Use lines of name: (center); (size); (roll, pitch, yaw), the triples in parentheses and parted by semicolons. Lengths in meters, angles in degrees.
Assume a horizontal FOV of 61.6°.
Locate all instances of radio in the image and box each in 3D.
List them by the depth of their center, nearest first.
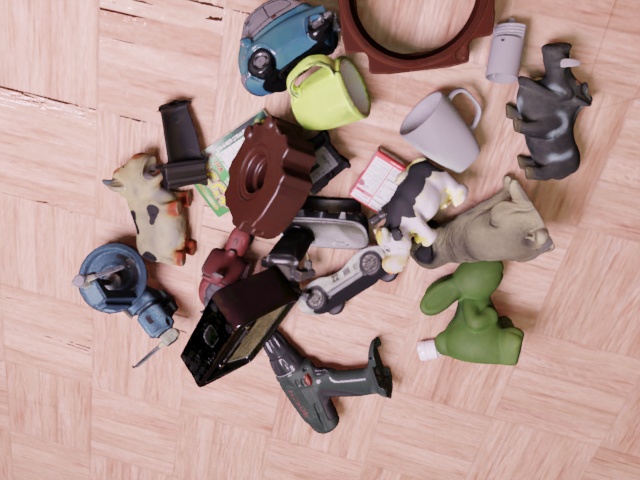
radio: (-0.142, 0.151, 0.904); (0.073, 0.131, 0.229); (50, 133, 19)

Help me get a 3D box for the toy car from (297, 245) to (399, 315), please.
toy car: (0.051, 0.068, 0.901); (0.202, 0.073, 0.056); (-35, 59, 22)

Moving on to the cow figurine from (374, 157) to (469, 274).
cow figurine: (0.129, -0.035, 0.782); (0.098, 0.068, 0.167); (40, 82, -9)

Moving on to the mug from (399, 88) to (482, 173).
mug: (0.188, -0.158, 0.781); (0.107, 0.081, 0.109); (41, 98, -21)

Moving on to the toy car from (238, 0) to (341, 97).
toy car: (-0.055, -0.283, 0.755); (0.162, 0.109, 0.103); (-35, 86, 13)

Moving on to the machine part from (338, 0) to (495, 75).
machine part: (0.125, -0.328, 0.708); (0.202, 0.087, 0.200); (-2, 113, 13)

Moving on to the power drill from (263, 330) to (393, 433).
power drill: (0.017, 0.240, 0.981); (0.207, 0.086, 0.231); (-19, 103, 13)

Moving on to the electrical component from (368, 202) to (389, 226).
electrical component: (0.125, -0.040, 0.842); (0.094, 0.021, 0.063); (-31, 133, 5)

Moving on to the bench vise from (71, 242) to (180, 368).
bench vise: (-0.334, 0.094, 0.905); (0.129, 0.240, 0.223); (-29, 82, -1)

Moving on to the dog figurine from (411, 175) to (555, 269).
dog figurine: (0.227, 0.005, 0.793); (0.191, 0.172, 0.121); (-30, 95, 13)

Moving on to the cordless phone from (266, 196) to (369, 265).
cordless phone: (-0.001, -0.002, 0.820); (0.147, 0.184, 0.088); (5, 110, 9)

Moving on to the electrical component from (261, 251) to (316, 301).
electrical component: (-0.053, 0.054, 0.907); (0.102, 0.045, 0.078); (11, 118, 40)

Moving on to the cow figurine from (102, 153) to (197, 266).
cow figurine: (-0.286, -0.054, 0.909); (0.127, 0.085, 0.194); (3, 118, 7)

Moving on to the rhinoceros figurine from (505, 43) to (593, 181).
rhinoceros figurine: (0.321, -0.172, 0.746); (0.112, 0.073, 0.190); (-8, 112, 15)

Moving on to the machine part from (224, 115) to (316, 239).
machine part: (-0.079, -0.092, 0.790); (0.056, 0.179, 0.179); (15, 122, -36)

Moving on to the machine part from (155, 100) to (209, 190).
machine part: (-0.223, -0.152, 0.855); (0.084, 0.039, 0.138); (-9, 98, -18)

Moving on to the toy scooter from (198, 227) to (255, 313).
toy scooter: (-0.165, 0.066, 0.908); (0.075, 0.135, 0.183); (22, 117, -2)

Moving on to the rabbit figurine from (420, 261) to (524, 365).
rabbit figurine: (0.248, 0.103, 0.878); (0.159, 0.121, 0.170); (2, 96, 17)

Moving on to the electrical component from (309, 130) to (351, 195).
electrical component: (-0.019, -0.112, 0.839); (0.119, 0.048, 0.074); (-33, 108, 9)
